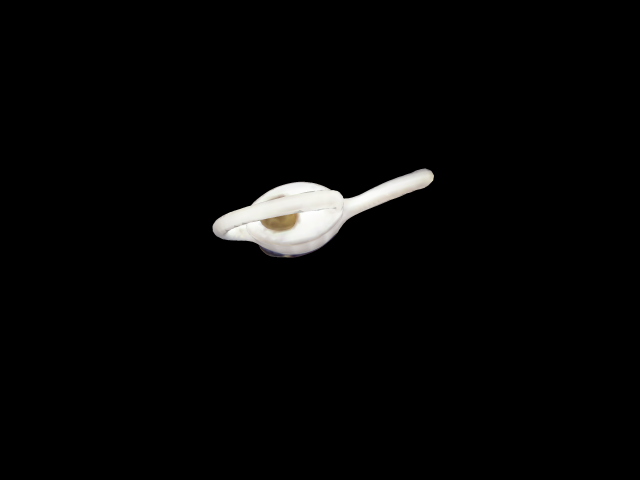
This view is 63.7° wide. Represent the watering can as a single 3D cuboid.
[{"bbox_3d":[0.003,-0.043,0.850,0.348,0.105,0.222,-12,-9,-2],"label":"watering can"}]
